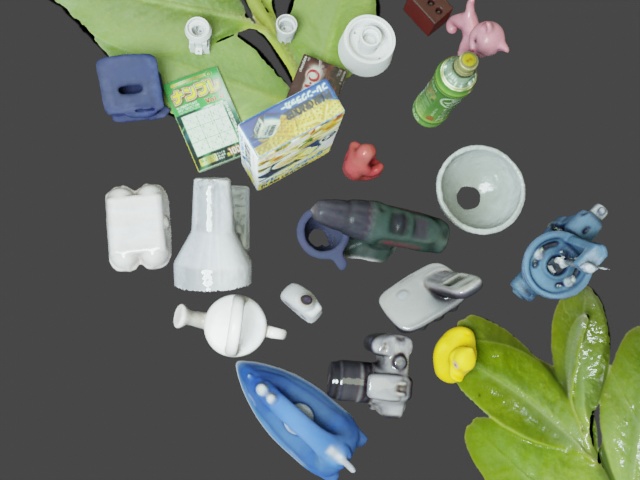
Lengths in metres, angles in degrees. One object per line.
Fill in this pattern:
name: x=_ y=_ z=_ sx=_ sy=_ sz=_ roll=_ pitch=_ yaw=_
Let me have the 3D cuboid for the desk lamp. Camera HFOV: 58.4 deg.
desk lamp: x=-0.169 y=-0.012 z=0.929 sx=0.118 sy=0.213 sz=0.203 roll=0 pitch=82 yaw=-6

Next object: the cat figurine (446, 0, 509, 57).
cat figurine: x=0.303 y=-0.396 z=1.088 sx=0.067 sy=0.117 sz=0.128 roll=-21 pitch=85 yaw=-9

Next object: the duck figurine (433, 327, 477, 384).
duck figurine: x=0.248 y=0.204 z=1.011 sx=0.077 sy=0.086 sz=0.105 roll=24 pitch=80 yaw=-2

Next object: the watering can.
watering can: x=-0.143 y=0.139 z=0.920 sx=0.173 sy=0.194 sz=0.101 roll=-11 pitch=83 yaw=-8

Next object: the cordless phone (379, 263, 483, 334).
cordless phone: x=0.188 y=0.097 z=0.969 sx=0.148 sy=0.185 sz=0.094 roll=-33 pitch=86 yaw=-10

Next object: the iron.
iron: x=-0.041 y=0.289 z=0.937 sx=0.258 sy=0.141 sz=0.119 roll=39 pitch=80 yaw=0

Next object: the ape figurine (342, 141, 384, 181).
ape figurine: x=0.079 y=-0.148 z=1.039 sx=0.076 sy=0.092 sz=0.078 roll=-28 pitch=86 yaw=-9

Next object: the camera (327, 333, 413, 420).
camera: x=0.085 y=0.228 z=0.981 sx=0.137 sy=0.100 sz=0.143 roll=6 pitch=81 yaw=-5

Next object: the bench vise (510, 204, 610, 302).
bench vise: x=0.433 y=0.009 z=0.993 sx=0.121 sy=0.219 sz=0.207 roll=25 pitch=80 yaw=-2

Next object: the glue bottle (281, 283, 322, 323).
glue bottle: x=-0.026 y=0.103 z=0.950 sx=0.078 sy=0.173 sz=0.037 roll=42 pitch=80 yaw=1

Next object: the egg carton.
egg carton: x=-0.311 y=-0.022 z=0.987 sx=0.107 sy=0.069 sz=0.150 roll=-7 pitch=83 yaw=-7

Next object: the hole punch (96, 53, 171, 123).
hole punch: x=-0.328 y=-0.266 z=1.010 sx=0.109 sy=0.091 sz=0.101 roll=-8 pitch=83 yaw=-8

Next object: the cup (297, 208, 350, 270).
cup: x=0.009 y=0.004 z=1.008 sx=0.092 sy=0.095 sz=0.118 roll=-31 pitch=86 yaw=-10

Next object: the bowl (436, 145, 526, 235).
bowl: x=0.287 y=-0.087 z=1.063 sx=0.167 sy=0.074 sz=0.167 roll=1 pitch=82 yaw=-6

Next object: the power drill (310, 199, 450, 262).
power drill: x=0.089 y=-0.015 z=0.962 sx=0.229 sy=0.208 sz=0.076 roll=8 pitch=81 yaw=-5
